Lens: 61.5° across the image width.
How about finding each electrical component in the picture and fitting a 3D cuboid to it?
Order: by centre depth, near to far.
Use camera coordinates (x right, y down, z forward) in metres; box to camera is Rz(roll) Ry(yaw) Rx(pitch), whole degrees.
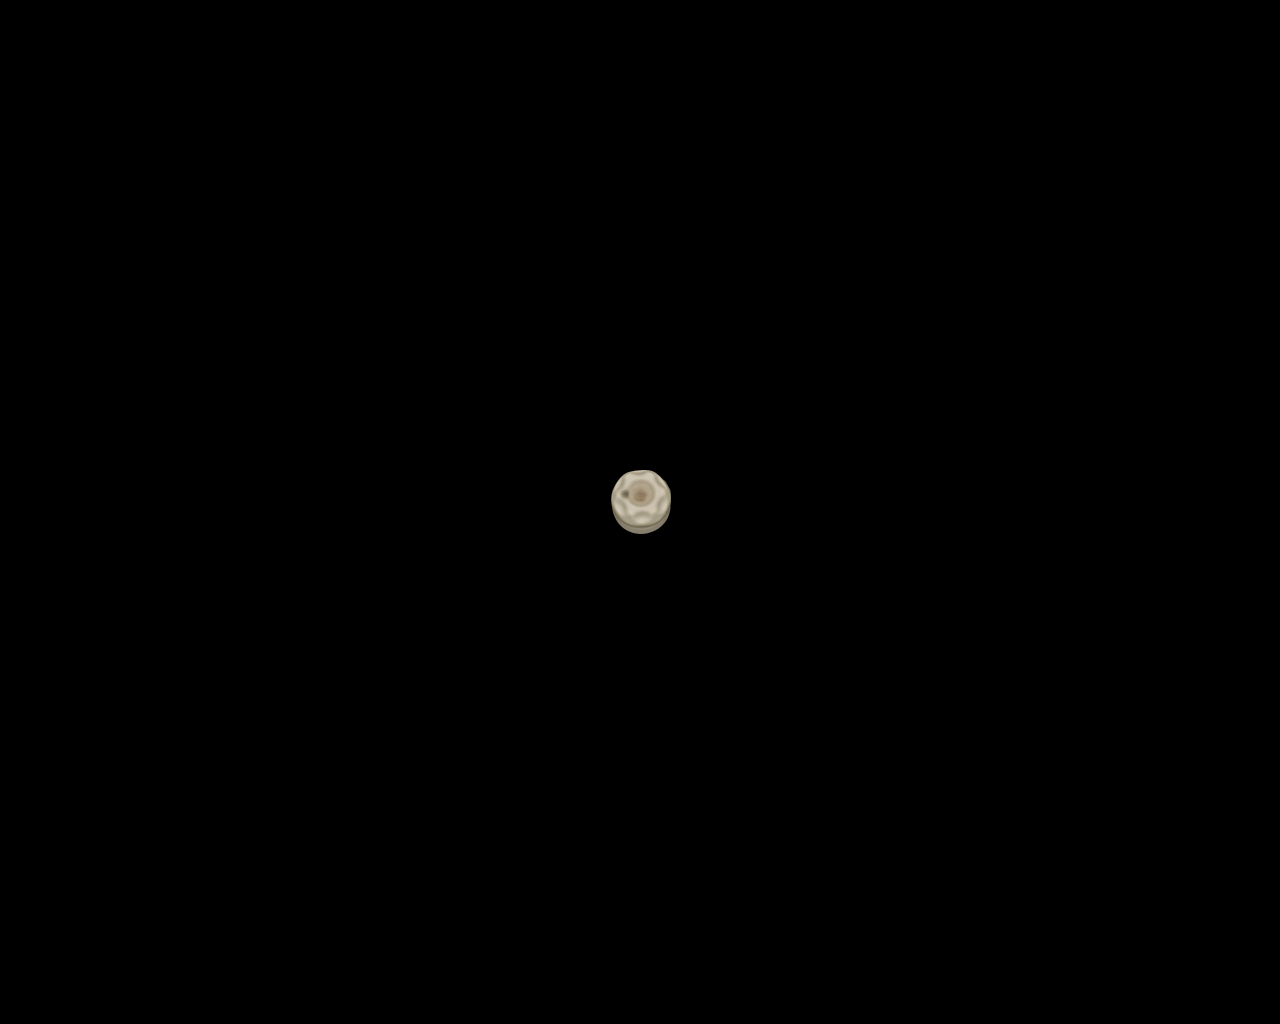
[{"bbox_3d":[0.001,-0.003,0.650,0.035,0.035,0.061,0,-16,0],"label":"electrical component"}]
